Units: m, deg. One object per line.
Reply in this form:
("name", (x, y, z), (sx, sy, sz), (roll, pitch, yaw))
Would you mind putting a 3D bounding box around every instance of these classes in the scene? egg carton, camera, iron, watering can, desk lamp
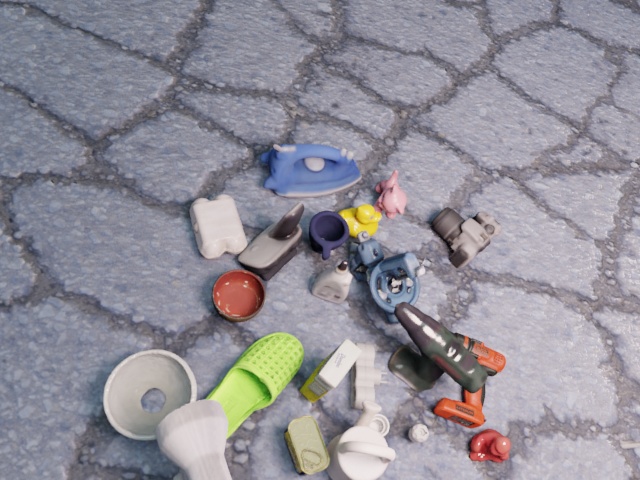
("egg carton", (-0.228, -0.030, 1.273), (0.107, 0.069, 0.150), (-13, 68, -19))
("camera", (0.353, -0.028, 1.398), (0.136, 0.100, 0.143), (45, 62, 11))
("iron", (-0.007, -0.184, 1.364), (0.259, 0.141, 0.118), (-3, 64, -15))
("watering can", (0.076, 0.390, 1.063), (0.101, 0.194, 0.173), (-3, 64, -15))
("desk lamp", (-0.196, 0.395, 0.982), (0.118, 0.213, 0.203), (-18, 69, -21))

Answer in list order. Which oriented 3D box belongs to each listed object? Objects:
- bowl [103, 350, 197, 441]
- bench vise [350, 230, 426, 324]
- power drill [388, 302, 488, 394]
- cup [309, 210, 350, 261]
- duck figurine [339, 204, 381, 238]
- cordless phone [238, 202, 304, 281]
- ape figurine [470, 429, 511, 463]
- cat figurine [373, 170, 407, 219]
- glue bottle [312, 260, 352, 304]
("bowl", (-0.318, 0.297, 1.081), (0.167, 0.074, 0.167), (6, 63, -11))
("bench vise", (0.140, 0.065, 1.229), (0.207, 0.219, 0.122), (43, 62, 9))
("power drill", (0.218, 0.234, 1.169), (0.229, 0.208, 0.076), (36, 61, 6))
("cup", (0.012, 0.005, 1.300), (0.092, 0.095, 0.118), (10, 62, -8))
("duck figurine", (0.096, -0.055, 1.356), (0.104, 0.086, 0.077), (11, 62, -8))
("cordless phone", (-0.098, -0.006, 1.226), (0.094, 0.185, 0.148), (37, 61, 7))
("ape figurine", (0.357, 0.423, 1.175), (0.077, 0.092, 0.076), (38, 61, 7))
("cat figurine", (0.175, -0.109, 1.385), (0.067, 0.117, 0.128), (13, 61, -7))
("glue bottle", (0.035, 0.084, 1.221), (0.078, 0.173, 0.037), (21, 61, -2))
